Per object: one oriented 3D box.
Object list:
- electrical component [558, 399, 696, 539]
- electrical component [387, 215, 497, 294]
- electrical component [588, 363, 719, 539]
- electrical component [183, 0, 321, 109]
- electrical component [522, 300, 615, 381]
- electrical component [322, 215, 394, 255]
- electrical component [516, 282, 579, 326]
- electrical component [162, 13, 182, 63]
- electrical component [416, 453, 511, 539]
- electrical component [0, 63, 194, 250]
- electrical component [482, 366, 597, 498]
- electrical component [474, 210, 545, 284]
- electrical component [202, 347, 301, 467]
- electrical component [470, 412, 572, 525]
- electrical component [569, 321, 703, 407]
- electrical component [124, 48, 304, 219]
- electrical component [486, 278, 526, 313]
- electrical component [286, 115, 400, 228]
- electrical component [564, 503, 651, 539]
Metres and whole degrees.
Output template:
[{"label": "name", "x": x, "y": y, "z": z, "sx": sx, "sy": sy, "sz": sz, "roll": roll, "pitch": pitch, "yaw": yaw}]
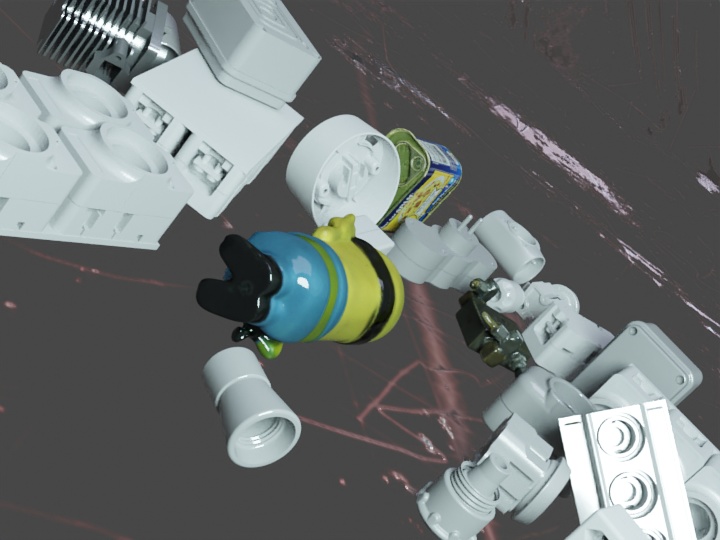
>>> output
[{"label": "electrical component", "x": 0.196, "y": 0.163, "z": 0.792, "sx": 0.063, "sy": 0.079, "sz": 0.121, "roll": 72, "pitch": 8, "yaw": -81}, {"label": "electrical component", "x": 0.088, "y": -0.024, "z": 1.030, "sx": 0.138, "sy": 0.073, "sz": 0.052, "roll": 12, "pitch": 35, "yaw": -51}, {"label": "electrical component", "x": 0.244, "y": 0.165, "z": 0.898, "sx": 0.150, "sy": 0.089, "sz": 0.062, "roll": 47, "pitch": 22, "yaw": 16}, {"label": "electrical component", "x": -0.094, "y": -0.197, "z": 0.915, "sx": 0.078, "sy": 0.057, "sz": 0.113, "roll": 19, "pitch": 30, "yaw": -44}, {"label": "electrical component", "x": 0.208, "y": 0.080, "z": 1.052, "sx": 0.089, "sy": 0.055, "sz": 0.050, "roll": 28, "pitch": 25, "yaw": -29}, {"label": "electrical component", "x": 0.000, "y": 0.000, "z": 0.872, "sx": 0.075, "sy": 0.047, "sz": 0.083, "roll": 45, "pitch": 22, "yaw": 12}, {"label": "electrical component", "x": 0.199, "y": 0.040, "z": 1.132, "sx": 0.055, "sy": 0.048, "sz": 0.066, "roll": -3, "pitch": 47, "yaw": -50}, {"label": "electrical component", "x": -0.197, "y": -0.206, "z": 0.952, "sx": 0.079, "sy": 0.043, "sz": 0.077, "roll": 27, "pitch": 25, "yaw": -29}, {"label": "electrical component", "x": 0.070, "y": 0.143, "z": 0.690, "sx": 0.048, "sy": 0.062, "sz": 0.048, "roll": 34, "pitch": 22, "yaw": -16}, {"label": "electrical component", "x": -0.202, "y": -0.077, "z": 0.667, "sx": 0.105, "sy": 0.060, "sz": 0.186, "roll": 51, "pitch": 24, "yaw": 25}, {"label": "electrical component", "x": 0.155, "y": 0.127, "z": 0.869, "sx": 0.095, "sy": 0.059, "sz": 0.054, "roll": 45, "pitch": 22, "yaw": 11}, {"label": "electrical component", "x": 0.179, "y": -0.024, "z": 1.221, "sx": 0.079, "sy": 0.044, "sz": 0.077, "roll": 11, "pitch": 36, "yaw": -52}, {"label": "electrical component", "x": -0.066, "y": 0.076, "z": 0.624, "sx": 0.044, "sy": 0.044, "sz": 0.065, "roll": 21, "pitch": 24, "yaw": -41}, {"label": "electrical component", "x": 0.113, "y": 0.144, "z": 0.769, "sx": 0.057, "sy": 0.058, "sz": 0.078, "roll": 40, "pitch": 21, "yaw": 7}, {"label": "electrical component", "x": 0.243, "y": 0.108, "z": 0.977, "sx": 0.078, "sy": 0.113, "sz": 0.057, "roll": 49, "pitch": 20, "yaw": 22}, {"label": "electrical component", "x": -0.124, "y": -0.114, "z": 0.870, "sx": 0.105, "sy": 0.060, "sz": 0.186, "roll": 39, "pitch": 21, "yaw": -5}, {"label": "electrical component", "x": 0.150, "y": 0.027, "z": 1.088, "sx": 0.035, "sy": 0.035, "sz": 0.061, "roll": 52, "pitch": 22, "yaw": 26}, {"label": "electrical component", "x": -0.014, "y": -0.084, "z": 0.951, "sx": 0.064, "sy": 0.099, "sz": 0.099, "roll": 45, "pitch": 21, "yaw": 29}, {"label": "electrical component", "x": 0.157, "y": 0.196, "z": 0.703, "sx": 0.076, "sy": 0.083, "sz": 0.047, "roll": 7, "pitch": 39, "yaw": -55}]
